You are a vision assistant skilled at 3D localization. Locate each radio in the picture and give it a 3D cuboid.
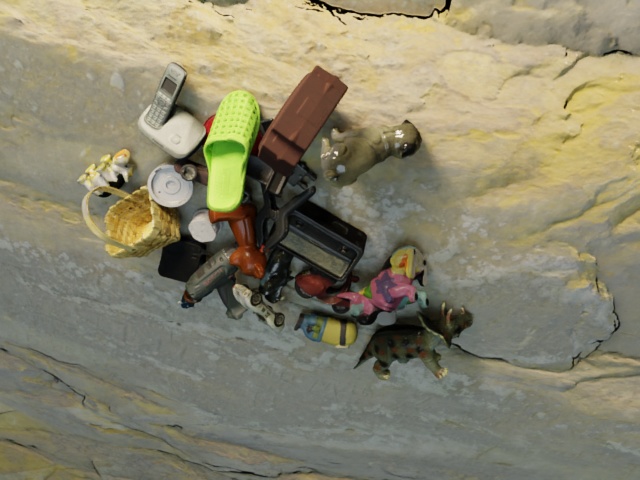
[{"bbox_3d":[-0.003,-0.004,1.353,0.229,0.073,0.131,29,128,-10],"label":"radio"}]

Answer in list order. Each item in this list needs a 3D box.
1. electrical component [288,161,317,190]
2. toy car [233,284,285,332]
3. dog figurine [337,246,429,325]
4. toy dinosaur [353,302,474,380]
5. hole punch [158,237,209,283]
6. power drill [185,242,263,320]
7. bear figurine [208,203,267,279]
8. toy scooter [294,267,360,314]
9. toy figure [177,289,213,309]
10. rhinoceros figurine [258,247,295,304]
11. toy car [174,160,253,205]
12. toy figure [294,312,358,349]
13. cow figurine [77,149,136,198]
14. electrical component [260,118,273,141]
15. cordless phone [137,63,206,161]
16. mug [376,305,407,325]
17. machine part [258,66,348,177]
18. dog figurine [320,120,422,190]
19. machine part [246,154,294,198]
[{"bbox_3d":[-0.057,-0.161,1.277,0.094,0.021,0.063,38,126,-15],"label":"electrical component"},{"bbox_3d":[-0.164,0.184,1.455,0.074,0.056,0.201,22,160,45],"label":"toy car"},{"bbox_3d":[0.155,0.117,1.362,0.219,0.191,0.108,-9,163,28],"label":"dog figurine"},{"bbox_3d":[0.229,0.290,1.509,0.405,0.131,0.192,-16,110,29],"label":"toy dinosaur"},{"bbox_3d":[-0.375,0.048,1.487,0.142,0.092,0.115,16,100,4],"label":"hole punch"},{"bbox_3d":[-0.233,0.113,1.467,0.232,0.086,0.207,-34,136,-7],"label":"power drill"},{"bbox_3d":[-0.204,0.006,1.343,0.132,0.120,0.195,-5,93,-14],"label":"bear figurine"},{"bbox_3d":[0.029,0.120,1.443,0.184,0.075,0.135,29,128,-14],"label":"toy scooter"},{"bbox_3d":[-0.361,0.155,1.574,0.064,0.058,0.154,44,129,-13],"label":"toy figure"},{"bbox_3d":[-0.118,0.085,1.436,0.073,0.112,0.190,33,120,30],"label":"rhinoceros figurine"},{"bbox_3d":[-0.249,-0.141,1.279,0.202,0.089,0.053,23,95,-22],"label":"toy car"},{"bbox_3d":[0.020,0.257,1.549,0.180,0.082,0.089,21,131,0],"label":"toy figure"},{"bbox_3d":[-0.522,-0.161,1.356,0.167,0.068,0.098,-19,126,29],"label":"cow figurine"},{"bbox_3d":[-0.097,-0.226,1.219,0.075,0.048,0.119,-12,123,21],"label":"electrical component"},{"bbox_3d":[-0.310,-0.285,1.195,0.147,0.089,0.184,37,121,6],"label":"cordless phone"},{"bbox_3d":[0.182,0.180,1.458,0.110,0.081,0.107,-13,135,15],"label":"mug"},{"bbox_3d":[-0.040,-0.235,1.081,0.087,0.201,0.201,34,83,-5],"label":"machine part"},{"bbox_3d":[0.110,-0.181,1.134,0.191,0.172,0.121,-5,137,25],"label":"dog figurine"},{"bbox_3d":[-0.136,-0.154,1.211,0.139,0.039,0.084,27,88,-7],"label":"machine part"}]
